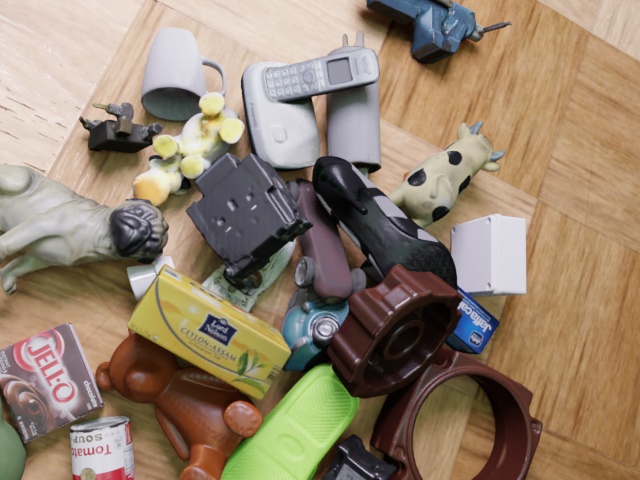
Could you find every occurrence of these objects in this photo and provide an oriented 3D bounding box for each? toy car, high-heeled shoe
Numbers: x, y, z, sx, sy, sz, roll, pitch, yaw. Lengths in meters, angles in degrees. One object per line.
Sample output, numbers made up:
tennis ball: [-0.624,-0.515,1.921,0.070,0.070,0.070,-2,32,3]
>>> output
toy car: [0.011,0.099,0.708,0.162,0.109,0.103,-19,66,-27]
toy car: [-0.001,-0.002,0.704,0.089,0.053,0.202,10,44,-27]
toy car: [-0.110,0.060,0.701,0.073,0.056,0.202,39,75,-7]
high-heeled shoe: [0.083,-0.013,0.713,0.086,0.145,0.248,-43,124,5]

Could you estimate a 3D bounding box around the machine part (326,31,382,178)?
machine part: [0.046,-0.181,0.766,0.079,0.079,0.243,1,83,-15]

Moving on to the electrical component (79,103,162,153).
electrical component: [-0.255,-0.139,0.675,0.078,0.102,0.045,-5,87,-40]

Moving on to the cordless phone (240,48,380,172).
cordless phone: [-0.005,-0.172,0.713,0.184,0.088,0.146,-12,85,8]

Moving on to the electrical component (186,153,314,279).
electrical component: [-0.093,-0.036,0.653,0.115,0.058,0.134,-40,73,10]

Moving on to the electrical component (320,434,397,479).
electrical component: [0.037,0.316,0.682,0.075,0.047,0.119,35,109,23]

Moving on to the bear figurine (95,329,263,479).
bear figurine: [-0.171,0.180,0.625,0.196,0.132,0.120,38,85,-4]

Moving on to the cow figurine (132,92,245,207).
cow figurine: [-0.172,-0.112,0.700,0.167,0.098,0.068,-42,99,3]

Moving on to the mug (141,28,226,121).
mug: [-0.180,-0.224,0.712,0.110,0.081,0.107,-2,73,-12]

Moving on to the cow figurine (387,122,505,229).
cow figurine: [0.178,-0.093,0.760,0.085,0.127,0.195,53,44,-5]

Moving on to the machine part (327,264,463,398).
machine part: [0.091,0.112,0.648,0.179,0.179,0.056,-31,48,-17]

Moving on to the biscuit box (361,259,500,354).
biscuit box: [0.157,0.079,0.767,0.202,0.059,0.063,40,74,-6]

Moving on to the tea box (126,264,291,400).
tea box: [-0.125,0.102,0.615,0.169,0.098,0.068,34,88,-12]

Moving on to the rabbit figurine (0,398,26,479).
rabbit figurine: [-0.410,0.220,0.589,0.170,0.121,0.159,22,69,-29]

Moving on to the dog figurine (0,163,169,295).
dog figurine: [-0.294,-0.036,0.645,0.190,0.121,0.172,-16,78,-24]

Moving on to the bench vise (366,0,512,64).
bench vise: [0.172,-0.402,0.808,0.224,0.129,0.240,14,86,-11]

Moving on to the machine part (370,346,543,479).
machine part: [0.188,0.265,0.737,0.201,0.087,0.201,30,75,-9]
